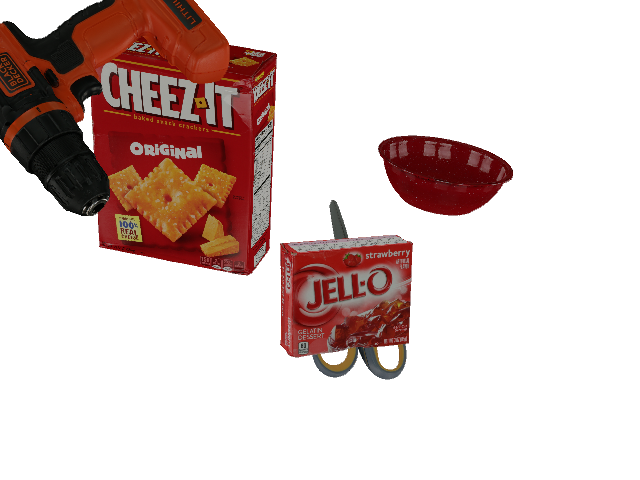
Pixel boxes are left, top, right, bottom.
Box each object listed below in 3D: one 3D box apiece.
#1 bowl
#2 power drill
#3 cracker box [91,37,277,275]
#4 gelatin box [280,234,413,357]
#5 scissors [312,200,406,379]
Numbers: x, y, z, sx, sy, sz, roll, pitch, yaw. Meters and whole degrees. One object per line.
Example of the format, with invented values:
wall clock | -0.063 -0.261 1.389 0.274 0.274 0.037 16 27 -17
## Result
bowl | 0.143 -0.073 1.265 0.162 0.055 0.162 8 24 -4
power drill | -0.164 -0.123 0.813 0.187 0.184 0.057 -32 -15 -29
cracker box | -0.132 -0.082 1.024 0.164 0.214 0.072 11 32 13
gelatin box | 0.017 0.037 0.725 0.089 0.073 0.030 -4 15 -20
scissors | 0.014 0.051 1.025 0.096 0.202 0.016 -19 -30 -17
